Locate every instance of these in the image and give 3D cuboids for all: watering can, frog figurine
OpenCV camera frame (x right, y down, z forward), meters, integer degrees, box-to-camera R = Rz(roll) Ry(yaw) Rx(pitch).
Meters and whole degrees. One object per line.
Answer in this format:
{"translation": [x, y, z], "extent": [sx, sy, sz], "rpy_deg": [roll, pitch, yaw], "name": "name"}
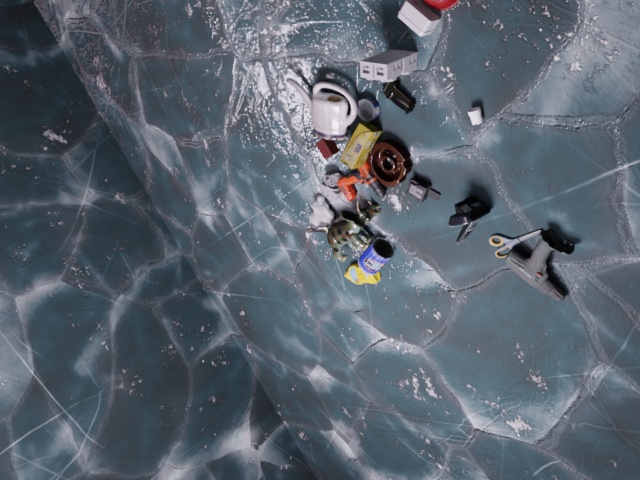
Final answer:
{"translation": [0.005, -0.515, 2.018], "extent": [0.350, 0.105, 0.219], "rpy_deg": [25, 130, 33], "name": "watering can"}
{"translation": [0.007, -0.116, 2.307], "extent": [0.136, 0.122, 0.161], "rpy_deg": [-17, 67, 57], "name": "frog figurine"}
